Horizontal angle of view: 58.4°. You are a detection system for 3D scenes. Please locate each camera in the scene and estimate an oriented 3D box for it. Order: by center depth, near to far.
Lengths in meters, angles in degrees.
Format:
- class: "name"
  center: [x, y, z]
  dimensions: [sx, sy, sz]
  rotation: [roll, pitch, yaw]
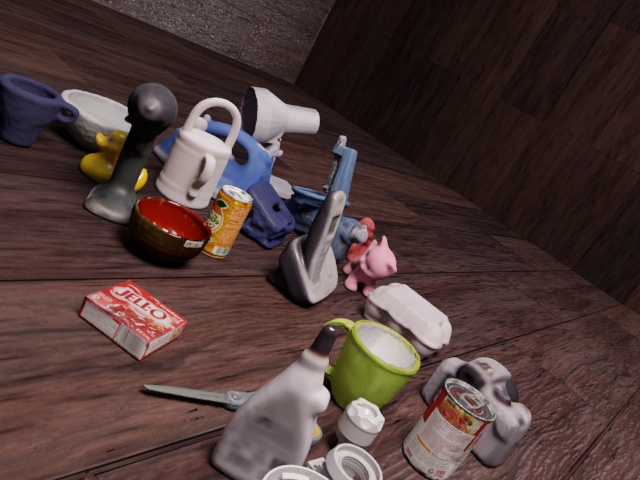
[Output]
- class: "camera"
  center: [0.244, 0.228, 0.816]
  dimensions: [0.137, 0.101, 0.142]
  rotation: [11, 26, -45]

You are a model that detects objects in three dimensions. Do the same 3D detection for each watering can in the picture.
- class: "watering can"
  center: [-0.213, -0.166, 1.019]
  dimensions: [0.172, 0.194, 0.101]
  rotation: [42, 21, 33]

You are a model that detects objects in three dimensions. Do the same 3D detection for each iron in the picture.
- class: "iron"
  center: [-0.201, -0.172, 1.140]
  dimensions: [0.258, 0.141, 0.119]
  rotation: [31, 18, 5]

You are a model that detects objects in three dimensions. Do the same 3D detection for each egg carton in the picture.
- class: "egg carton"
  center: [0.150, 0.134, 0.972]
  dimensions: [0.150, 0.069, 0.107]
  rotation: [38, 20, 23]

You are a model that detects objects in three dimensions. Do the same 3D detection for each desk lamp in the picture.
- class: "desk lamp"
  center: [-0.105, -0.221, 1.301]
  dimensions: [0.204, 0.213, 0.117]
  rotation: [17, 22, -34]

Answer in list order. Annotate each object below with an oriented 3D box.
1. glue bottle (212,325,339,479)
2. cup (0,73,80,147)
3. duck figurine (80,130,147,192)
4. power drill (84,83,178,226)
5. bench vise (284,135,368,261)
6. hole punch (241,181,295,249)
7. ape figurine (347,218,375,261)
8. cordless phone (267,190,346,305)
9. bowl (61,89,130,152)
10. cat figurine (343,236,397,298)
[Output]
- class: "glue bottle"
  center: [-0.028, 0.145, 0.504]
  dimensions: [0.078, 0.173, 0.037]
  rotation: [30, 18, 1]
- class: "cup"
  center: [-0.445, -0.190, 0.889]
  dimensions: [0.118, 0.095, 0.091]
  rotation: [21, 20, -25]
- class: "duck figurine"
  center: [-0.327, -0.134, 0.934]
  dimensions: [0.105, 0.086, 0.077]
  rotation: [26, 18, -12]
- class: "power drill"
  center: [-0.264, -0.133, 0.829]
  dimensions: [0.076, 0.208, 0.229]
  rotation: [23, 19, -19]
- class: "bench vise"
  center: [0.037, -0.081, 1.133]
  dimensions: [0.207, 0.219, 0.122]
  rotation: [36, 19, 19]
- class: "hole punch"
  center: [-0.093, -0.048, 1.053]
  dimensions: [0.101, 0.091, 0.109]
  rotation: [32, 18, 7]
- class: "ape figurine"
  center: [0.082, -0.005, 1.206]
  dimensions: [0.078, 0.092, 0.076]
  rotation: [15, 23, -39]
- class: "cordless phone"
  center: [0.008, 0.003, 0.919]
  dimensions: [0.094, 0.185, 0.148]
  rotation: [33, 18, 10]
- class: "bowl"
  center: [-0.390, -0.200, 1.032]
  dimensions: [0.167, 0.074, 0.167]
  rotation: [27, 18, -9]
- class: "cat figurine"
  center: [0.099, 0.042, 1.063]
  dimensions: [0.067, 0.117, 0.127]
  rotation: [26, 18, -12]
